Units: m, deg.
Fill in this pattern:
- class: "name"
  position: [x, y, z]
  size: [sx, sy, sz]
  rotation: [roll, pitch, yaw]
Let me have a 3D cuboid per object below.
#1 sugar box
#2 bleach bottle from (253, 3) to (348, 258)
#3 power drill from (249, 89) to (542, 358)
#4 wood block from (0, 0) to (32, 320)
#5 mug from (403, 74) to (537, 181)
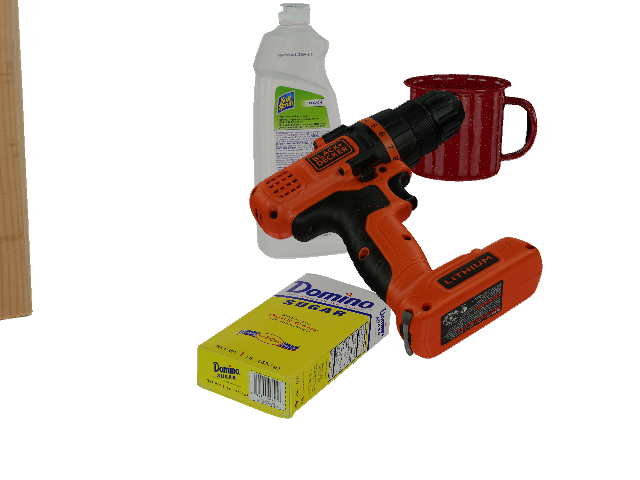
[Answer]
- class: "sugar box"
  position: [-0.019, 0.085, 0.926]
  size: [0.093, 0.048, 0.175]
  rotation: [17, 30, 26]
- class: "bleach bottle"
  position: [-0.017, -0.111, 1.079]
  size: [0.102, 0.251, 0.068]
  rotation: [-5, 16, -18]
- class: "power drill"
  position: [0.068, -0.019, 0.756]
  size: [0.184, 0.057, 0.188]
  rotation: [-32, 52, -15]
- class: "wood block"
  position: [-0.221, -0.061, 0.603]
  size: [0.090, 0.206, 0.090]
  rotation: [-8, 26, -26]
- class: "mug"
  position: [0.131, -0.099, 0.938]
  size: [0.117, 0.081, 0.093]
  rotation: [3, 17, 12]
